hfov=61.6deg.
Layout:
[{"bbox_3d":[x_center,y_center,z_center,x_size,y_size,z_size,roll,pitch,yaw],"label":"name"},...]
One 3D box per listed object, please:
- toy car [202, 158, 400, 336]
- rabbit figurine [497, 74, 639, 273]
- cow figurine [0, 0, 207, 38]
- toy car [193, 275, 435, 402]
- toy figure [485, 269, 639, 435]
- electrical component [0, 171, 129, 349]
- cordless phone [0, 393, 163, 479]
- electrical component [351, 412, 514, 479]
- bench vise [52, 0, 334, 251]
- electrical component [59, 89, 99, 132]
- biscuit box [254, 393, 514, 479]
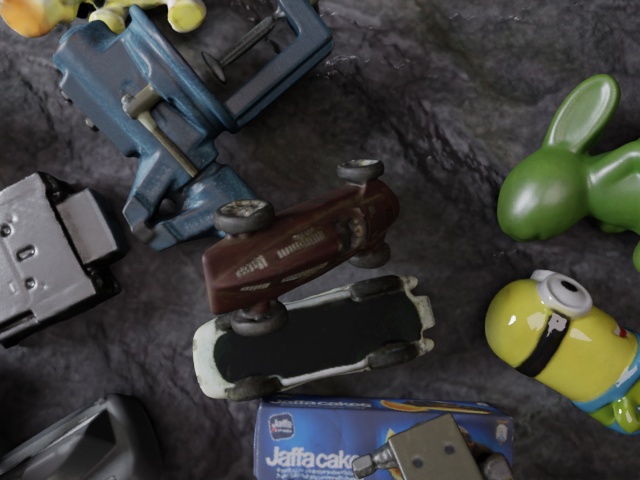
[{"bbox_3d":[-0.001,-0.001,0.395,0.053,0.202,0.089,11,113,35],"label":"toy car"},{"bbox_3d":[0.232,-0.050,0.436,0.170,0.121,0.159,-4,82,13],"label":"rabbit figurine"},{"bbox_3d":[-0.181,-0.222,0.454,0.167,0.068,0.098,-8,55,-5],"label":"cow figurine"},{"bbox_3d":[-0.004,0.080,0.446,0.202,0.056,0.073,-13,80,-4],"label":"toy car"},{"bbox_3d":[0.221,0.100,0.439,0.180,0.082,0.089,41,83,-1],"label":"toy figure"},{"bbox_3d":[-0.232,0.012,0.444,0.134,0.058,0.115,-29,89,-3],"label":"electrical component"},{"bbox_3d":[-0.174,0.232,0.428,0.147,0.089,0.184,-31,98,-5],"label":"cordless phone"},{"bbox_3d":[0.084,0.173,0.385,0.102,0.045,0.078,-27,57,-6],"label":"electrical component"},{"bbox_3d":[-0.075,-0.109,0.429,0.240,0.129,0.223,-41,93,-1],"label":"bench vise"},{"bbox_3d":[-0.180,-0.143,0.474,0.094,0.021,0.063,-42,88,-6],"label":"electrical component"},{"bbox_3d":[0.049,0.162,0.437,0.203,0.063,0.059,2,85,-2],"label":"biscuit box"}]
